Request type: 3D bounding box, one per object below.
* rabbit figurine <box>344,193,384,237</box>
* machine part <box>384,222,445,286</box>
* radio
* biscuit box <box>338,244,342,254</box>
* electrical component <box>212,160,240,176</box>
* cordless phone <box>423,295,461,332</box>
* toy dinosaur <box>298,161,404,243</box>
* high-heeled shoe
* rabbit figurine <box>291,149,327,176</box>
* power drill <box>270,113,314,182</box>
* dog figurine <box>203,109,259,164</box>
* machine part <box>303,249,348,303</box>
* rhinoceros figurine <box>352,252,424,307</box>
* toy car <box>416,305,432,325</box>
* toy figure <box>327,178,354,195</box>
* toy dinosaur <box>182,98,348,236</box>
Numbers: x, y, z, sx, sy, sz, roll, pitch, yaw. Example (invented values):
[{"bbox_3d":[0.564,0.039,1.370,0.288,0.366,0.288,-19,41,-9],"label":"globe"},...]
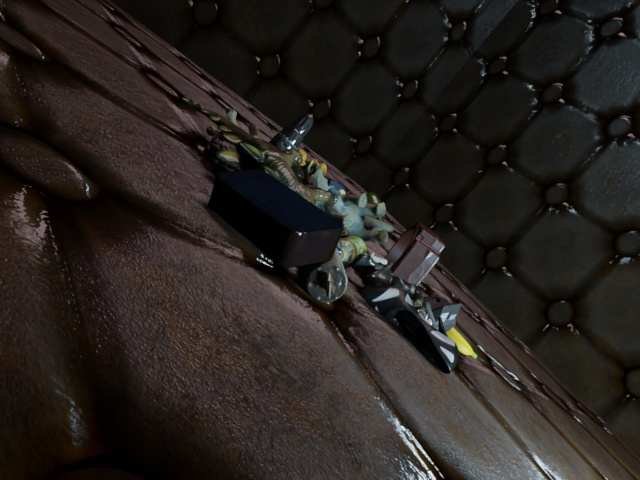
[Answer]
[{"bbox_3d":[0.130,-0.059,1.638,0.159,0.170,0.121,42,11,14],"label":"rabbit figurine"},{"bbox_3d":[0.242,0.055,1.473,0.087,0.201,0.201,37,11,-4],"label":"machine part"},{"bbox_3d":[-0.083,-0.043,0.949,0.230,0.073,0.131,35,28,30],"label":"radio"},{"bbox_3d":[-0.003,-0.004,1.253,0.059,0.063,0.203,38,12,-19],"label":"biscuit box"},{"bbox_3d":[-0.197,-0.147,1.213,0.078,0.045,0.102,35,12,-35],"label":"electrical component"},{"bbox_3d":[0.274,0.178,1.465,0.184,0.088,0.146,28,16,36],"label":"cordless phone"},{"bbox_3d":[0.068,-0.068,1.483,0.192,0.131,0.404,14,-12,38],"label":"toy dinosaur"},{"bbox_3d":[0.189,0.195,1.166,0.249,0.086,0.145,21,45,-13],"label":"high-heeled shoe"},{"bbox_3d":[-0.060,-0.183,1.618,0.173,0.162,0.122,54,-11,-33],"label":"rabbit figurine"},{"bbox_3d":[-0.083,-0.206,1.419,0.086,0.232,0.207,44,-5,17],"label":"power drill"},{"bbox_3d":[-0.215,-0.222,1.373,0.172,0.121,0.191,30,28,-28],"label":"dog figurine"},{"bbox_3d":[0.005,0.051,1.026,0.079,0.079,0.243,37,11,-17],"label":"machine part"},{"bbox_3d":[0.161,0.099,1.258,0.190,0.073,0.112,32,40,-11],"label":"rhinoceros figurine"},{"bbox_3d":[0.200,0.150,1.348,0.202,0.056,0.073,42,4,4],"label":"toy car"},{"bbox_3d":[0.066,-0.123,1.554,0.154,0.058,0.064,34,15,-33],"label":"toy figure"},{"bbox_3d":[-0.117,-0.157,1.155,0.472,0.105,0.198,43,19,22],"label":"toy dinosaur"}]
